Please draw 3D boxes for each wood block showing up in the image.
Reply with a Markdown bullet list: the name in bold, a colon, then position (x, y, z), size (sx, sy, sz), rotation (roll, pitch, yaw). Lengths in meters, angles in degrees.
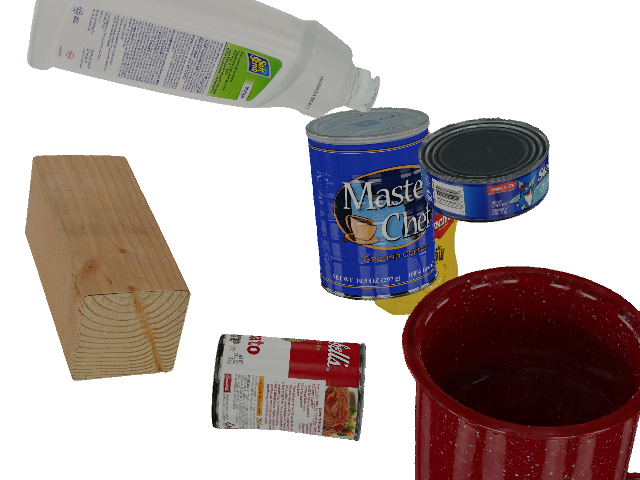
- **wood block**: position (-0.193, 0.017, 0.938), size (0.090, 0.091, 0.206), rotation (-2, 37, -27)

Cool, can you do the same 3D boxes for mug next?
- **mug**: position (0.089, 0.071, 0.405), size (0.117, 0.081, 0.093), rotation (5, 36, 11)

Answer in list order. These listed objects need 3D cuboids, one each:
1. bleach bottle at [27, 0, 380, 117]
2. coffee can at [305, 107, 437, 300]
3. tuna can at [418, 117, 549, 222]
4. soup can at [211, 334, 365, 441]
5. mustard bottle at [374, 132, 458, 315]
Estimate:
- **bleach bottle**: position (-0.081, -0.139, 0.785), size (0.250, 0.068, 0.103), rotation (16, -34, -12)
- **coffee can**: position (0.045, -0.033, 0.905), size (0.103, 0.140, 0.103), rotation (-5, 19, 2)
- **tuna can**: position (0.109, -0.047, 0.710), size (0.086, 0.034, 0.086), rotation (-7, 32, 4)
- **soup can**: position (-0.022, 0.102, 0.747), size (0.102, 0.068, 0.068), rotation (4, 0, 0)
- **mustard bottle**: position (0.103, -0.022, 1.122), size (0.096, 0.192, 0.058), rotation (-13, 25, -29)
